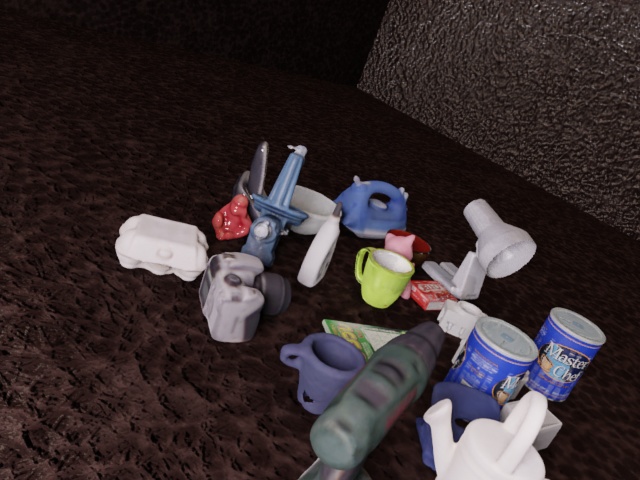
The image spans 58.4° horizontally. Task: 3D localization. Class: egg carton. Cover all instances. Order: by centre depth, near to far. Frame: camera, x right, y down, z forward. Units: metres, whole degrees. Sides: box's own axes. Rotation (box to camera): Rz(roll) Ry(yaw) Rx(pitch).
[{"bbox_3d":[-0.263,0.013,0.962,0.151,0.069,0.107,14,24,-19],"label":"egg carton"}]

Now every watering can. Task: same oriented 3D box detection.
[{"bbox_3d":[0.204,0.257,0.677,0.173,0.194,0.101,20,23,-4],"label":"watering can"}]

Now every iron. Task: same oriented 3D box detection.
[{"bbox_3d":[0.150,-0.088,1.453,0.259,0.141,0.118,2,30,-39],"label":"iron"}]

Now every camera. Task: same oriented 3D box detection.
[{"bbox_3d":[-0.109,0.082,0.904,0.137,0.101,0.143,10,26,-26],"label":"camera"}]

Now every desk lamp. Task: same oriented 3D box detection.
[{"bbox_3d":[0.353,0.030,1.281,0.118,0.213,0.202,5,28,-34],"label":"desk lamp"}]

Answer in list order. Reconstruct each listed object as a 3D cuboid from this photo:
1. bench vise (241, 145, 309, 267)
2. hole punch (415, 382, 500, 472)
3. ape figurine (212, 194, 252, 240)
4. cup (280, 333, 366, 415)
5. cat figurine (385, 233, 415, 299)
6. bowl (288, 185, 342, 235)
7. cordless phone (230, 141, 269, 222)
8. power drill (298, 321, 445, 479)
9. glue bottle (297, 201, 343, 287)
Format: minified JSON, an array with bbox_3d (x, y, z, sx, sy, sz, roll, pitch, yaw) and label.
[{"bbox_3d":[-0.069,-0.066,1.113,0.122,0.220,0.207,15,24,-15],"label":"bench vise"},{"bbox_3d":[0.198,0.264,0.790,0.109,0.091,0.101,18,23,-8],"label":"hole punch"},{"bbox_3d":[-0.171,-0.049,1.149,0.078,0.092,0.076,19,23,-7],"label":"ape figurine"},{"bbox_3d":[-0.007,0.186,0.776,0.118,0.095,0.091,14,24,-19],"label":"cup"},{"bbox_3d":[0.169,0.043,1.213,0.067,0.118,0.127,14,24,-17],"label":"cat figurine"},{"bbox_3d":[-0.040,-0.060,1.309,0.167,0.075,0.167,18,23,-8],"label":"bowl"},{"bbox_3d":[-0.134,-0.134,1.247,0.094,0.185,0.147,17,23,-10],"label":"cordless phone"},{"bbox_3d":[0.053,0.206,0.639,0.075,0.208,0.230,31,25,21],"label":"power drill"},{"bbox_3d":[0.010,0.004,1.088,0.037,0.173,0.078,27,24,13],"label":"glue bottle"}]
